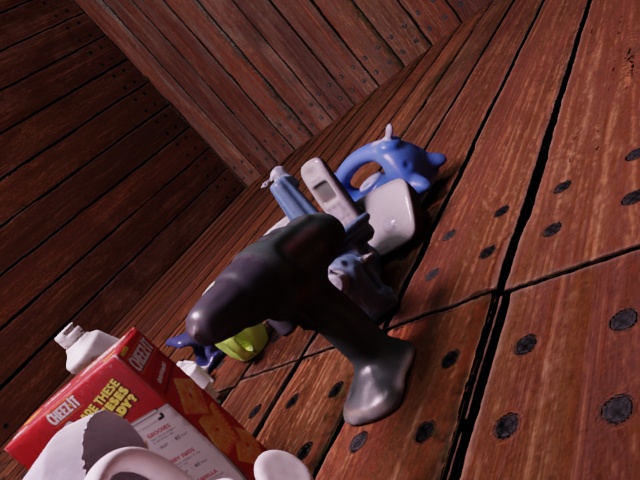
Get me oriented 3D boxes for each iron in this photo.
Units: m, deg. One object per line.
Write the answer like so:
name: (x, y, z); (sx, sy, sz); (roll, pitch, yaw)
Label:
iron: (0.086, -0.095, 0.996); (0.257, 0.141, 0.119); (-28, 20, 46)

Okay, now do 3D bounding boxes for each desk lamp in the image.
desk lamp: (-0.197, 0.276, 0.483); (0.203, 0.214, 0.118); (-41, 14, 4)

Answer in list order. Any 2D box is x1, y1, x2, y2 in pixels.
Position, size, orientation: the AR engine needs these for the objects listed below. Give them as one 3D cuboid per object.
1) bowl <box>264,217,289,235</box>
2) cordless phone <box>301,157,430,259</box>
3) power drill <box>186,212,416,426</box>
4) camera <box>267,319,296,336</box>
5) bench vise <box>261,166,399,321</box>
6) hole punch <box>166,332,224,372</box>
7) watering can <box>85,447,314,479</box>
bowl: (-0.088, 0.019, 1.272); (0.167, 0.075, 0.167); (-39, 14, 12)
cordless phone: (0.061, -0.060, 0.862); (0.147, 0.185, 0.094); (-30, 18, 40)
power drill: (-0.004, 0.078, 0.564); (0.075, 0.208, 0.230); (-32, 17, 35)
camera: (-0.042, 0.080, 0.898); (0.143, 0.101, 0.136); (-40, 14, 7)
bench vise: (0.016, -0.005, 0.745); (0.121, 0.220, 0.207); (-43, 14, -3)
hole punch: (-0.228, 0.192, 1.094); (0.101, 0.091, 0.108); (-49, 15, -25)
watering can: (-0.074, 0.208, 0.386); (0.173, 0.194, 0.100); (-44, 14, -8)
